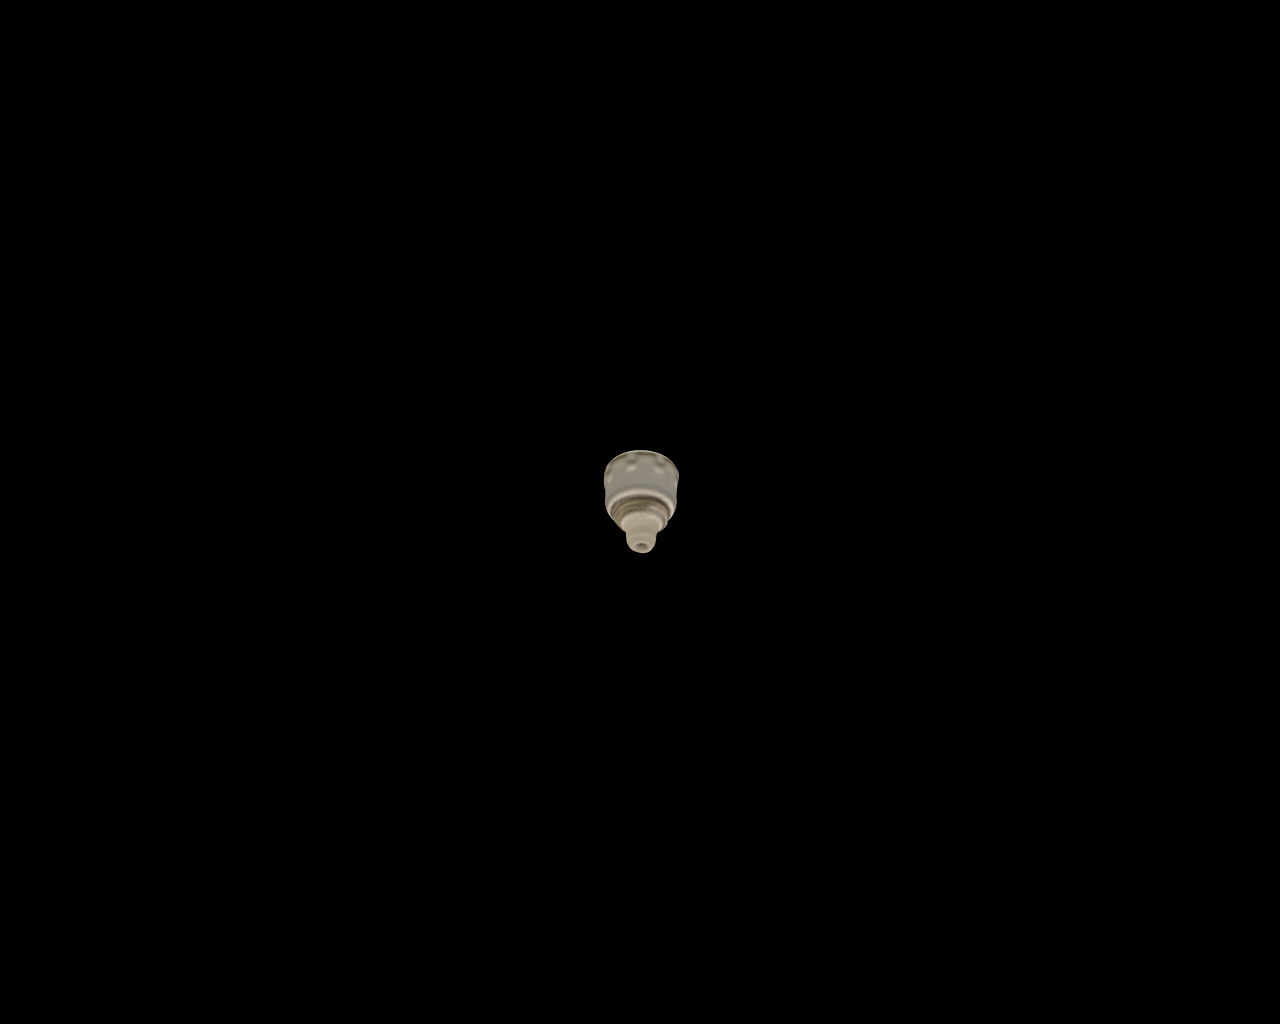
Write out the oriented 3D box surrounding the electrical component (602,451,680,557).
[{"bbox_3d":[0.001,-0.003,0.650,0.048,0.062,0.048,0,-37,0],"label":"electrical component"}]
